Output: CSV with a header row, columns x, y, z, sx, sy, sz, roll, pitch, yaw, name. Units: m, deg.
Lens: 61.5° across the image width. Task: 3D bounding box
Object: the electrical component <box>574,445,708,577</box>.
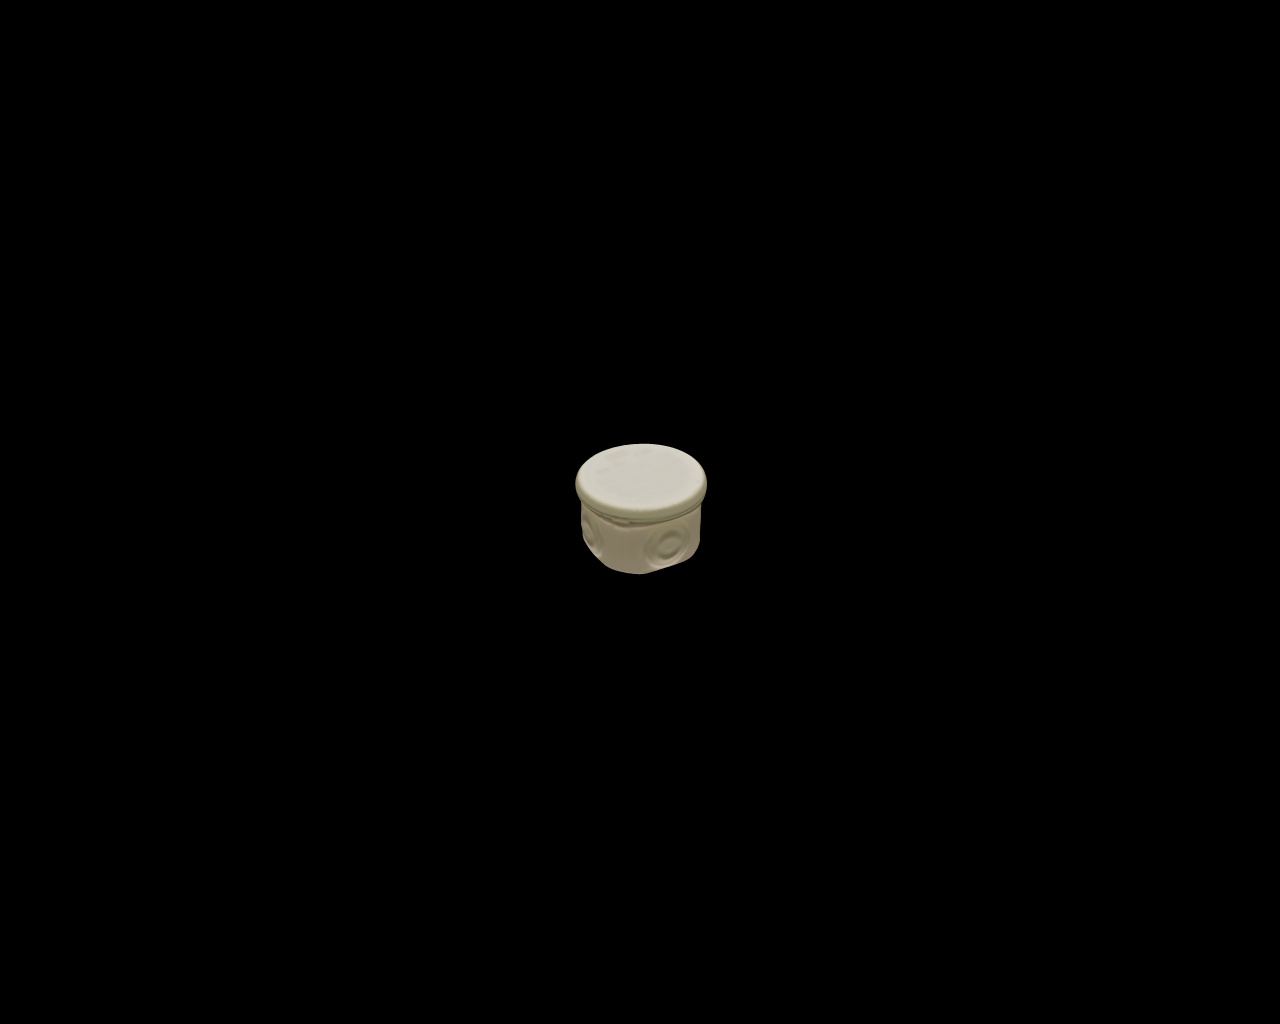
x,y,z,sx,sy,sz,roll,pitch,yaw,name
0.001,-0.003,0.650,0.080,0.050,0.080,0,34,0,electrical component
